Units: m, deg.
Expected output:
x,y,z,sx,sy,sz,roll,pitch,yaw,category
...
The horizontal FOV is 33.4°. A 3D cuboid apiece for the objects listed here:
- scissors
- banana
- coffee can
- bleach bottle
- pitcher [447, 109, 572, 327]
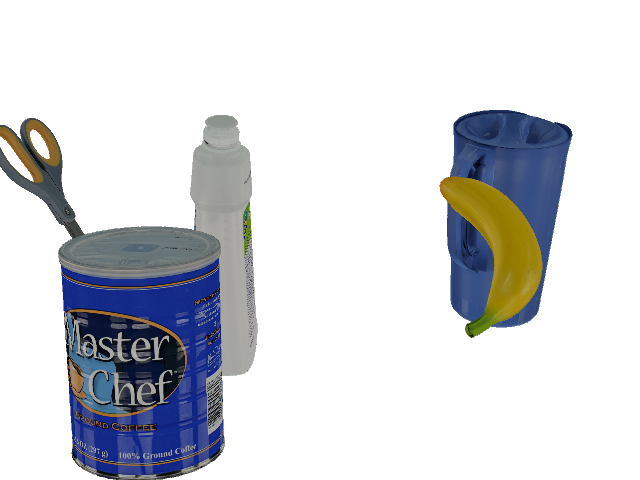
x,y,z,sx,sy,sz,roll,pitch,yaw,category
-0.257,-0.043,1.079,0.016,0.201,0.096,-25,27,27,scissors
0.141,0.000,0.870,0.069,0.037,0.198,-4,37,2,banana
-0.115,0.070,0.698,0.103,0.140,0.103,0,15,0,coffee can
-0.091,0.000,0.988,0.068,0.251,0.102,2,32,-2,bleach bottle
0.208,-0.021,1.251,0.149,0.243,0.145,-1,25,-5,pitcher
